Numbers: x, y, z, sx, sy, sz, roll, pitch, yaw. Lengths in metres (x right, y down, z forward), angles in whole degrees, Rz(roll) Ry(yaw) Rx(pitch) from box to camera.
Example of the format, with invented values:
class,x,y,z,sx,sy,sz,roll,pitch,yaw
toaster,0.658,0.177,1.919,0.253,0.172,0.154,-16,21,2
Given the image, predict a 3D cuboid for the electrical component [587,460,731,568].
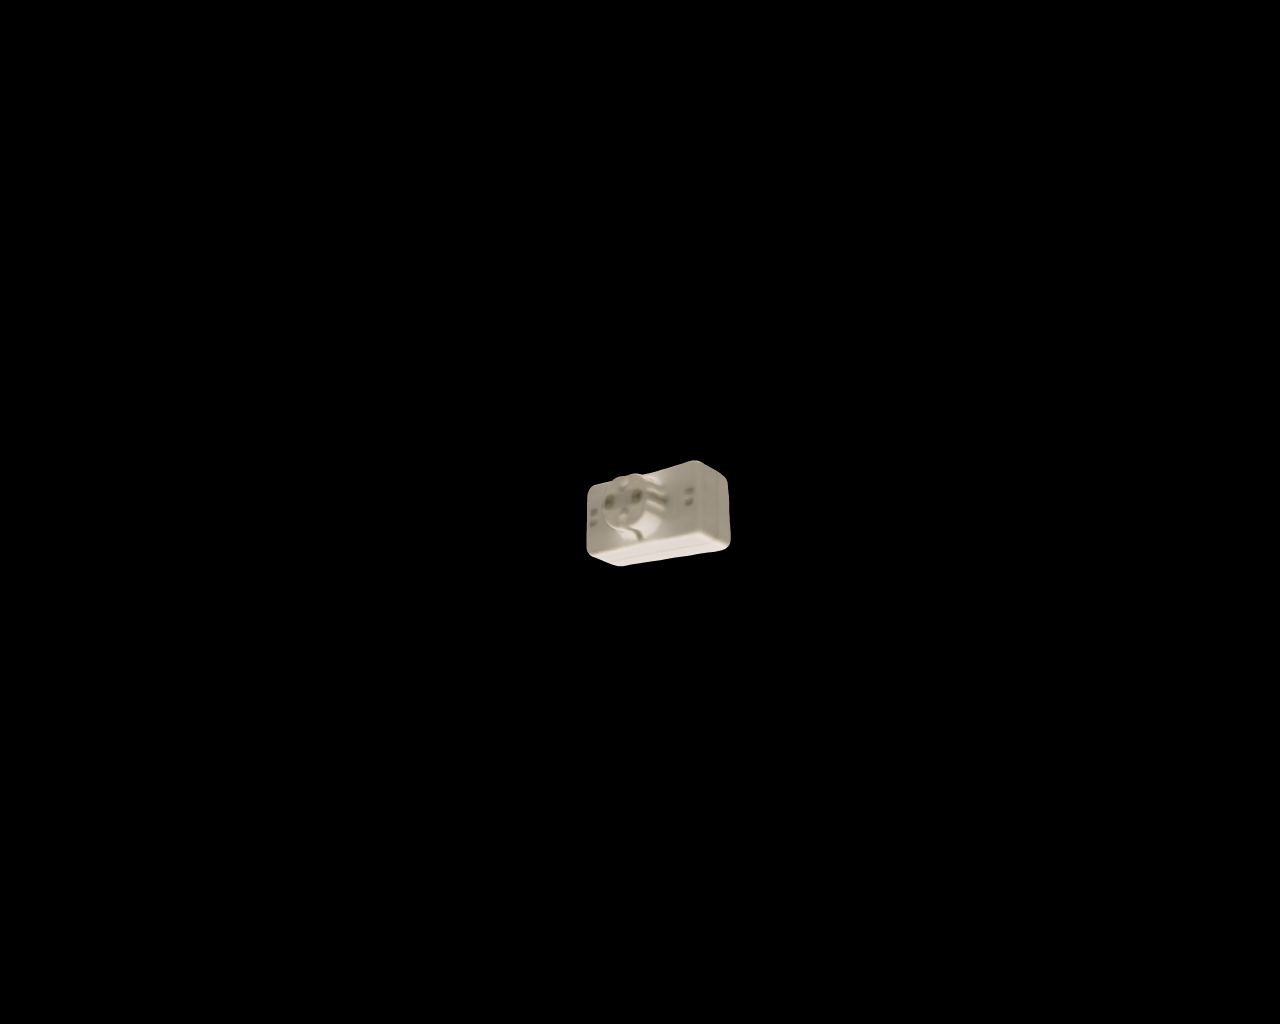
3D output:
class,x,y,z,sx,sy,sz,roll,pitch,yaw
electrical component,0.001,-0.003,0.650,0.083,0.047,0.075,-12,-23,31
